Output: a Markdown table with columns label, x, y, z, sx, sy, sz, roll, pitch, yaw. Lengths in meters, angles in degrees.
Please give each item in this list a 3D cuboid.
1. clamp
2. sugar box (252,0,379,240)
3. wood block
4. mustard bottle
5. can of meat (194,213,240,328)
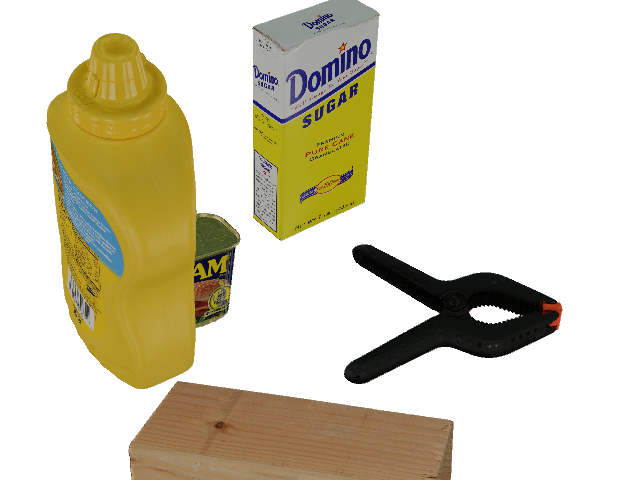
| label | x | y | z | sx | sy | sz | roll | pitch | yaw |
| --- | --- | --- | --- | --- | --- | --- | --- | --- | --- |
| clamp | 0.121 | 0.077 | 1.015 | 0.210 | 0.164 | 0.036 | 6 | -41 | 9 |
| sugar box | -0.005 | -0.093 | 0.830 | 0.093 | 0.176 | 0.048 | -26 | 50 | -30 |
| wood block | -0.017 | 0.169 | 0.744 | 0.206 | 0.090 | 0.090 | 6 | 26 | 15 |
| mustard bottle | -0.092 | -0.017 | 0.497 | 0.058 | 0.096 | 0.192 | -21 | -33 | -22 |
| can of meat | -0.124 | 0.033 | 0.936 | 0.101 | 0.084 | 0.058 | -18 | 42 | -35 |
